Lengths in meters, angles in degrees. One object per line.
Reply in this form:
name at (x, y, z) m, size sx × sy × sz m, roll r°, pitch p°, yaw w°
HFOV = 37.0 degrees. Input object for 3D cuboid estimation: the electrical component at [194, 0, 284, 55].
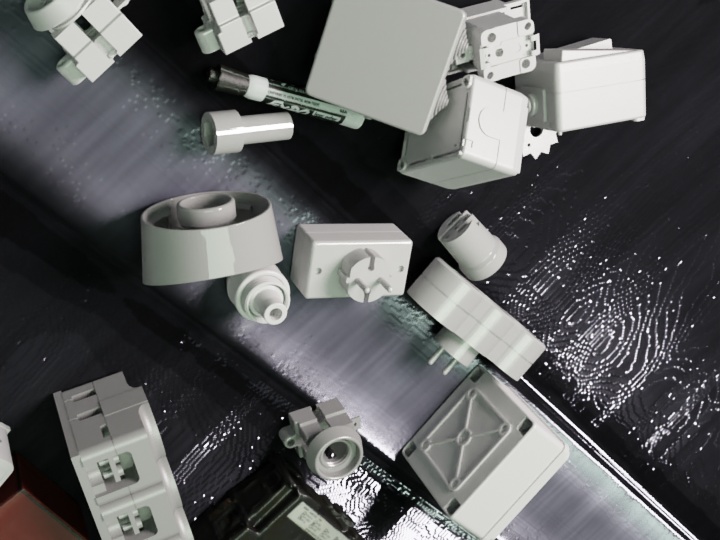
electrical component at (-0.084, -0.181, 0.707) m, size 0.066 × 0.048 × 0.055 m, roll -29°, pitch 130°, yaw -9°

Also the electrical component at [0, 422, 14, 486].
electrical component at (-0.345, 0.122, 0.727) m, size 0.186 × 0.060 × 0.105 m, roll 37°, pitch 96°, yaw -33°

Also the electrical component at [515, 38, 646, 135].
electrical component at (0.162, -0.141, 0.822) m, size 0.096 × 0.062 × 0.061 m, roll -12°, pitch 108°, yaw -21°

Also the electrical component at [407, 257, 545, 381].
electrical component at (0.087, 0.055, 0.894) m, size 0.138 × 0.052 × 0.073 m, roll 37°, pitch 96°, yaw -33°

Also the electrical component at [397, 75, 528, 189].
electrical component at (0.074, -0.097, 0.794) m, size 0.061 × 0.096 × 0.061 m, roll 15°, pitch 78°, yaw -30°

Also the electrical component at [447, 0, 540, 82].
electrical component at (0.095, -0.166, 0.783) m, size 0.081 × 0.064 × 0.042 m, roll -19°, pitch 121°, yaw -16°

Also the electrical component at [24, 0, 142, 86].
electrical component at (-0.176, -0.157, 0.676) m, size 0.066 × 0.048 × 0.055 m, roll -43°, pitch 131°, yaw 0°

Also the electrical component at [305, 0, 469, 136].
electrical component at (0.020, -0.151, 0.745) m, size 0.100 × 0.048 × 0.099 m, roll 21°, pitch 107°, yaw 5°

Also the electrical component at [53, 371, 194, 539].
electrical component at (-0.172, 0.163, 0.808) m, size 0.062 × 0.089 × 0.150 m, roll -19°, pitch 121°, yaw -15°

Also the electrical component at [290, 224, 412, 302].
electrical component at (0.000, 0.000, 0.814) m, size 0.083 × 0.075 × 0.047 m, roll -1°, pitch 115°, yaw -24°

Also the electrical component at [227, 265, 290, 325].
electrical component at (-0.072, 0.019, 0.799) m, size 0.043 × 0.062 × 0.043 m, roll -10°, pitch 118°, yaw -20°

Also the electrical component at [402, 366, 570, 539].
electrical component at (0.105, 0.155, 0.919) m, size 0.056 × 0.108 × 0.108 m, roll 39°, pitch 95°, yaw -31°

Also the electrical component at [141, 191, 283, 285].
electrical component at (-0.104, -0.018, 0.748) m, size 0.099 × 0.099 × 0.064 m, roll -11°, pitch 112°, yaw -19°

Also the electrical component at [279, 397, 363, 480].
electrical component at (-0.027, 0.140, 0.883) m, size 0.066 × 0.055 × 0.048 m, roll -16°, pitch 120°, yaw -17°

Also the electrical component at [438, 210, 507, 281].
electrical component at (0.090, -0.020, 0.867) m, size 0.040 × 0.040 × 0.046 m, roll -44°, pitch 119°, yaw 1°
